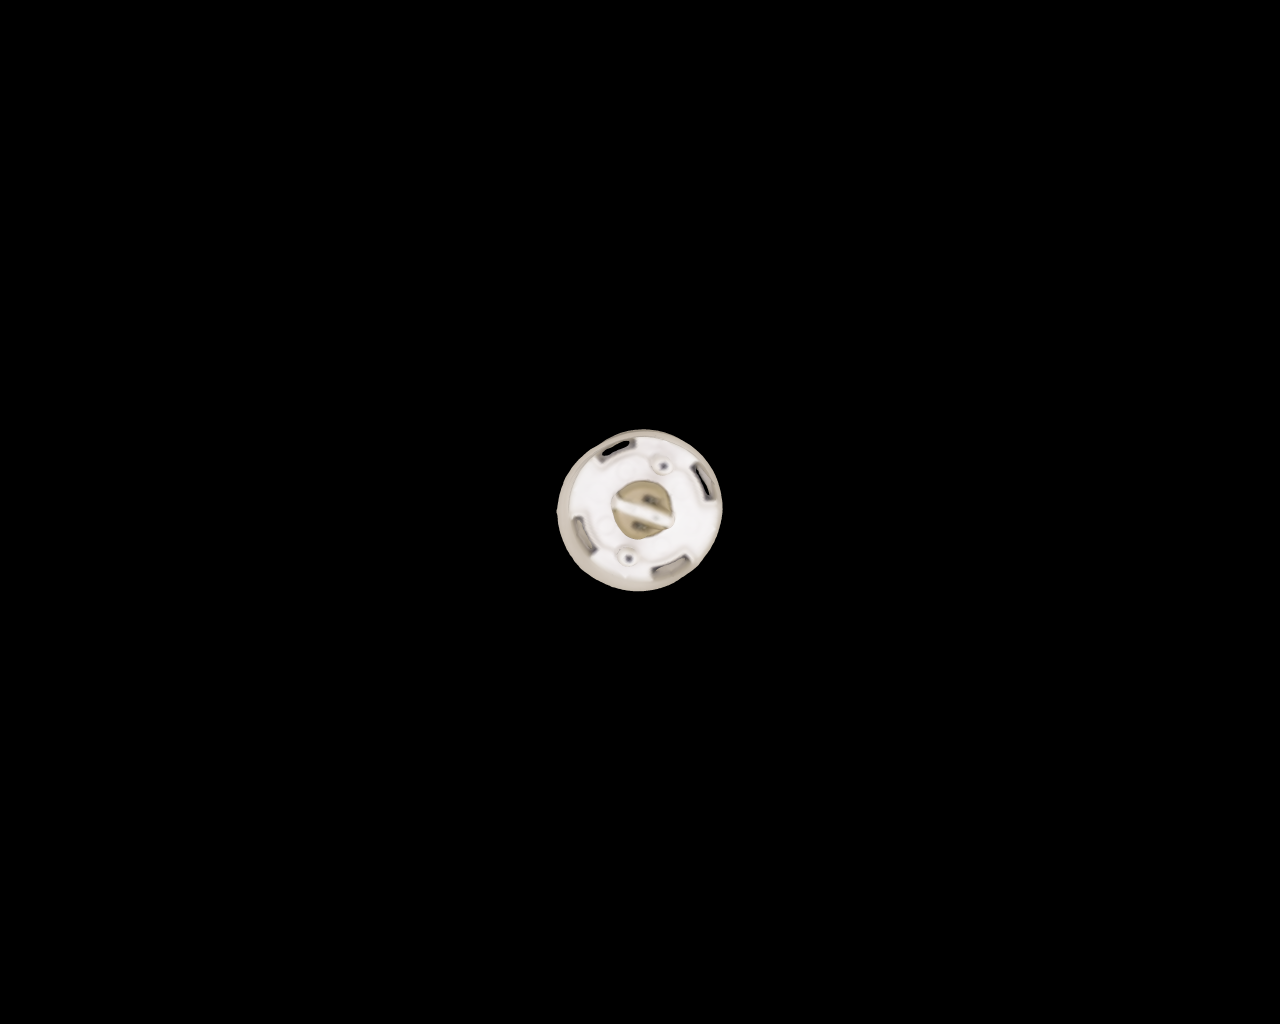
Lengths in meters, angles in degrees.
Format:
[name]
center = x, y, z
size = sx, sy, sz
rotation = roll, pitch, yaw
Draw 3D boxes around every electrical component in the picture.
[electrical component]
center = 0.001, -0.003, 0.650
size = 0.099, 0.099, 0.064
rotation = 0, 12, 0
